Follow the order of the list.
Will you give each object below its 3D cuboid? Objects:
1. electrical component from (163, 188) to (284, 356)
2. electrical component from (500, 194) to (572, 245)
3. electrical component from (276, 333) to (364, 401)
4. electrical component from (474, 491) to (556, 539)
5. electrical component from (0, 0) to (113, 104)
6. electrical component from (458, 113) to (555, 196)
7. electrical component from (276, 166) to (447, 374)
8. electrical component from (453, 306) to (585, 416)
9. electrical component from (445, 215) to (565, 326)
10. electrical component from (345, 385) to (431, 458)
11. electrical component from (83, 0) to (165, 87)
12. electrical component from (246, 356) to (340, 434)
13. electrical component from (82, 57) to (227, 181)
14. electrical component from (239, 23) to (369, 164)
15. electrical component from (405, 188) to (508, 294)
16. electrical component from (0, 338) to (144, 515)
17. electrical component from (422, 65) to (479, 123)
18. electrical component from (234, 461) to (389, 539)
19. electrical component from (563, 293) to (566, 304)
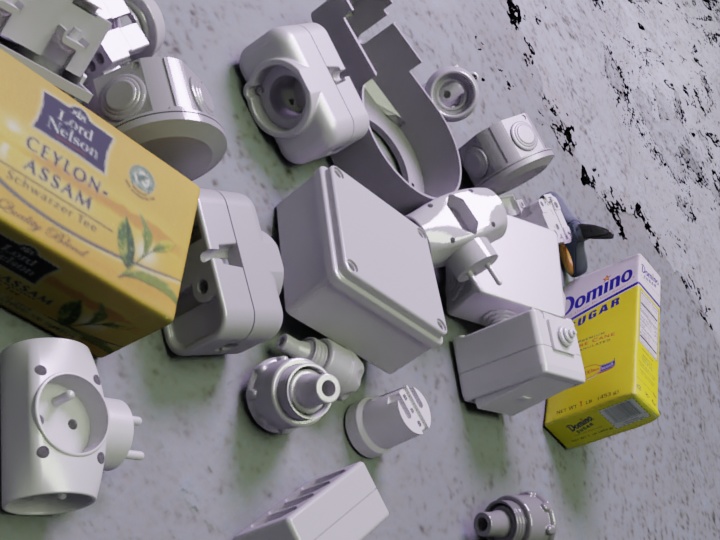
[{"bbox_3d":[-0.086,0.001,0.649,0.059,0.054,0.095,3,66,-52],"label":"electrical component"},{"bbox_3d":[0.154,-0.035,0.977,0.042,0.064,0.081,-14,79,-56],"label":"electrical component"},{"bbox_3d":[-0.028,0.060,0.704,0.061,0.035,0.035,33,45,-32],"label":"electrical component"},{"bbox_3d":[0.111,0.187,0.795,0.062,0.048,0.048,11,60,-41],"label":"electrical component"},{"bbox_3d":[-0.201,-0.142,0.575,0.121,0.063,0.079,27,8,-41],"label":"electrical component"},{"bbox_3d":[0.131,-0.102,0.978,0.080,0.080,0.051,-16,77,-55],"label":"electrical component"},{"bbox_3d":[0.000,0.000,0.746,0.109,0.056,0.108,34,33,-36],"label":"electrical component"},{"bbox_3d":[0.131,0.073,0.848,0.062,0.096,0.061,18,56,-46],"label":"electrical component"},{"bbox_3d":[0.118,0.003,0.897,0.100,0.048,0.099,17,52,-21],"label":"electrical component"},{"bbox_3d":[0.019,0.102,0.729,0.040,0.046,0.040,31,45,-37],"label":"electrical component"},{"bbox_3d":[-0.155,-0.147,0.665,0.055,0.048,0.066,-38,99,-47],"label":"electrical component"},{"bbox_3d":[-0.036,0.074,0.655,0.048,0.062,0.048,8,76,-35],"label":"electrical component"},{"bbox_3d":[-0.123,-0.084,0.636,0.080,0.080,0.051,9,56,-50],"label":"electrical component"},{"bbox_3d":[-0.043,-0.129,0.789,0.059,0.054,0.095,-27,90,-55],"label":"electrical component"},{"bbox_3d":[0.081,-0.018,0.830,0.077,0.043,0.079,-21,70,-29],"label":"electrical component"},{"bbox_3d":[-0.140,0.080,0.537,0.079,0.044,0.077,18,54,-46],"label":"electrical component"},{"bbox_3d":[0.079,-0.155,0.953,0.048,0.066,0.055,57,2,-9],"label":"electrical component"},{"bbox_3d":[-0.019,0.168,0.635,0.083,0.047,0.075,-26,89,-56],"label":"electrical component"},{"bbox_3d":[0.158,0.041,0.949,0.045,0.045,0.055,43,39,-27],"label":"electrical component"}]
